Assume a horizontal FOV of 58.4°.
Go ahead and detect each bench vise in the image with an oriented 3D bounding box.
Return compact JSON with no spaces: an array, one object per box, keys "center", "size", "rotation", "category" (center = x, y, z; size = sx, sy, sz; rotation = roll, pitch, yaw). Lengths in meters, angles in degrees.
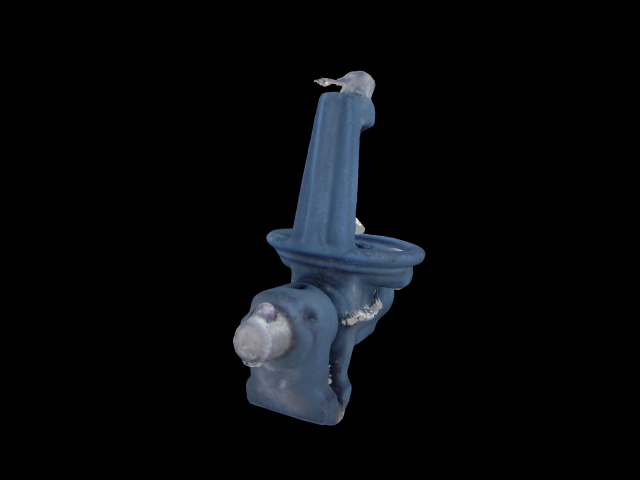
[{"center":[0.016,0.002,0.399],"size":[0.121,0.220,0.207],"rotation":[2,22,6],"category":"bench vise"}]
